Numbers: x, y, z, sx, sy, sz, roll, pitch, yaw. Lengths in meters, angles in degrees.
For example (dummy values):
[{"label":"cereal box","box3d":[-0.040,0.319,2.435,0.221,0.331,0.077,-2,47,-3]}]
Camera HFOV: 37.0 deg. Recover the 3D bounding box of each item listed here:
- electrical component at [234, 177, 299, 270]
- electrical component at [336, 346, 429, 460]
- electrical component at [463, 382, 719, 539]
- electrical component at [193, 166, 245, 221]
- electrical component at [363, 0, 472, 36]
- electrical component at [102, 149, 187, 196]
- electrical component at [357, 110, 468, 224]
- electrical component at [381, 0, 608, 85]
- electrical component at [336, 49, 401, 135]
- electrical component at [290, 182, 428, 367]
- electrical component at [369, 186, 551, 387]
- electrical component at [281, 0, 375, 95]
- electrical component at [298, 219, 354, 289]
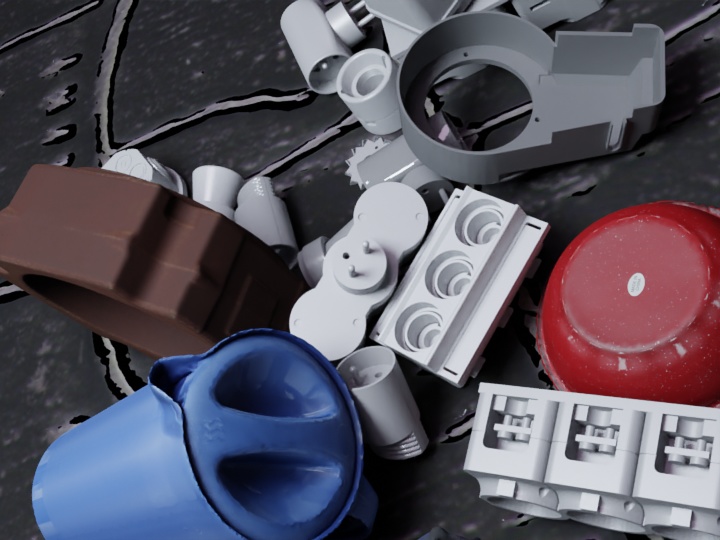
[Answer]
[{"label":"electrical component","box3d":[-0.078,-0.039,0.867,0.043,0.043,0.081,-29,55,16]},{"label":"electrical component","box3d":[0.017,0.096,0.722,0.043,0.081,0.043,-18,31,11]},{"label":"electrical component","box3d":[0.147,0.115,0.623,0.150,0.089,0.061,3,68,32]},{"label":"electrical component","box3d":[-0.123,-0.053,0.901,0.045,0.045,0.055,-5,65,29]},{"label":"electrical component","box3d":[0.054,-0.235,0.798,0.078,0.057,0.113,34,87,38]},{"label":"electrical component","box3d":[-0.197,-0.062,0.946,0.080,0.051,0.080,-14,60,25]},{"label":"electrical component","box3d":[0.046,-0.069,0.806,0.077,0.043,0.079,-32,54,14]},{"label":"electrical component","box3d":[0.109,-0.230,0.839,0.186,0.060,0.105,-24,56,19]},{"label":"electrical component","box3d":[0.014,-0.144,0.862,0.055,0.047,0.055,-14,60,25]},{"label":"electrical component","box3d":[0.000,0.000,0.737,0.052,0.073,0.138,29,77,8]},{"label":"electrical component","box3d":[0.073,0.014,0.737,0.079,0.063,0.121,25,81,37]},{"label":"electrical component","box3d":[-0.021,-0.201,0.913,0.079,0.044,0.077,-34,54,13]},{"label":"electrical component","box3d":[-0.013,-0.009,0.812,0.055,0.045,0.045,-29,55,16]}]
